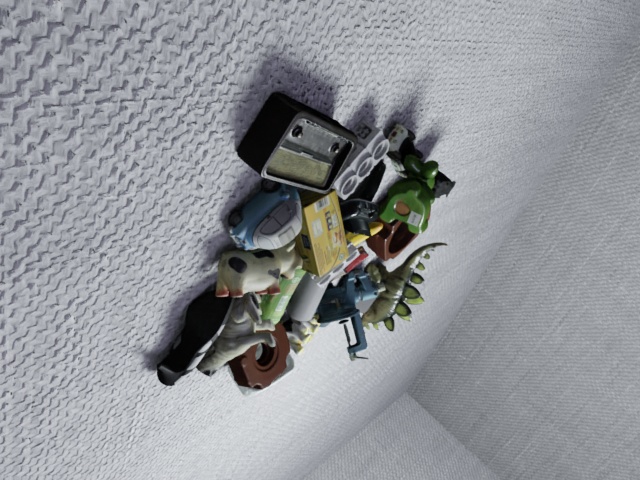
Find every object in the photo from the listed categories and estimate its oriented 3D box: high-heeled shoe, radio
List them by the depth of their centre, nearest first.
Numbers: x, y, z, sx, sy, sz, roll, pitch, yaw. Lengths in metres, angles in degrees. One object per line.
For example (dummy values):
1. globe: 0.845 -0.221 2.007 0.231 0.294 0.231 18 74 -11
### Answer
1. radio: -0.031 -0.167 0.958 0.131 0.073 0.229 -57 154 15
2. high-heeled shoe: -0.246 0.201 1.117 0.249 0.086 0.145 -45 164 -11

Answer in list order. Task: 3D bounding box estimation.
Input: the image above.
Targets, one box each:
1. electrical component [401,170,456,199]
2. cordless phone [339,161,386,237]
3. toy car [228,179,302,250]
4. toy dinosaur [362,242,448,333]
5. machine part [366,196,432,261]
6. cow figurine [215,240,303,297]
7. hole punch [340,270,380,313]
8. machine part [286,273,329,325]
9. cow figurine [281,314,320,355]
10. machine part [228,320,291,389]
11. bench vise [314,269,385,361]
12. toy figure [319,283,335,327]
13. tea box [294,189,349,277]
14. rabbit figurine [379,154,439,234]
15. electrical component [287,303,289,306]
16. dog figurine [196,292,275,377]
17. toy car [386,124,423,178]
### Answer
1. electrical component: 0.288 -0.163 1.442 0.134 0.115 0.058 -9 131 -57
2. cordless phone: 0.102 -0.106 1.280 0.146 0.089 0.184 9 106 -61
3. toy car: -0.089 -0.038 1.008 0.161 0.103 0.109 -44 153 -16
4. toy dinosaur: 0.230 0.157 1.691 0.105 0.199 0.470 -22 145 -50
5. machine part: 0.220 -0.054 1.516 0.201 0.087 0.200 -44 155 -16
6. cow figurine: -0.117 0.048 1.084 0.195 0.086 0.127 -2 91 -43
7. hole punch: 0.105 0.145 1.621 0.115 0.092 0.142 25 109 -35
8. machine part: -0.027 0.122 1.362 0.079 0.079 0.243 -19 142 -48
9. cow figurine: -0.057 0.240 1.477 0.068 0.098 0.167 -64 171 21
10. machine part: -0.145 0.269 1.294 0.179 0.056 0.179 -2 93 -51
11. bench vise: 0.086 0.205 1.470 0.224 0.240 0.129 -14 179 -22
12. toy figure: 0.022 0.188 1.561 0.064 0.058 0.154 -81 -173 -53
13. tea box: -0.005 -0.020 1.140 0.098 0.068 0.169 -31 124 -33
14. rabbit figurine: 0.222 -0.128 1.283 0.170 0.121 0.158 -56 156 -45
15. electrical component: -0.105 0.157 1.342 0.063 0.021 0.093 -28 144 -39
16. dog figurine: -0.210 0.190 1.156 0.191 0.172 0.121 -23 -172 2
17. toy car: 0.201 -0.212 1.303 0.073 0.056 0.201 -56 156 -1
